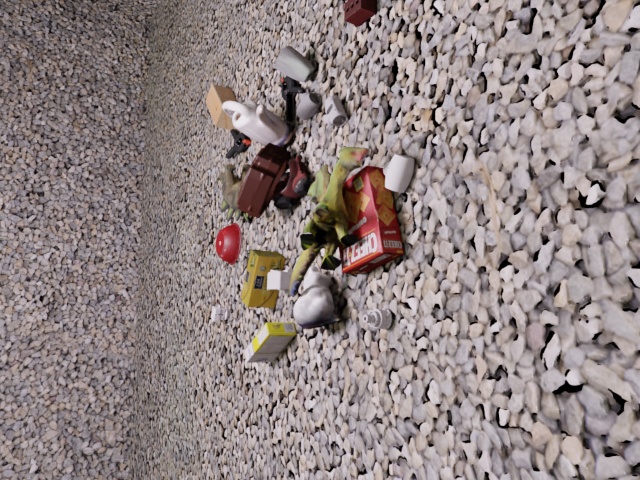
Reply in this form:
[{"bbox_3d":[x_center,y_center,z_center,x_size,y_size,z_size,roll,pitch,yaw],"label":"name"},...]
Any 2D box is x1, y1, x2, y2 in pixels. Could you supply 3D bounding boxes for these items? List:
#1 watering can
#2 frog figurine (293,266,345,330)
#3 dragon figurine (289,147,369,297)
[{"bbox_3d":[-0.179,-0.362,1.594,0.350,0.222,0.104,26,90,57],"label":"watering can"},{"bbox_3d":[-0.017,0.144,1.327,0.135,0.123,0.161,127,129,-69],"label":"frog figurine"},{"bbox_3d":[0.004,-0.063,1.246,0.402,0.122,0.249,-54,25,41],"label":"dragon figurine"}]
